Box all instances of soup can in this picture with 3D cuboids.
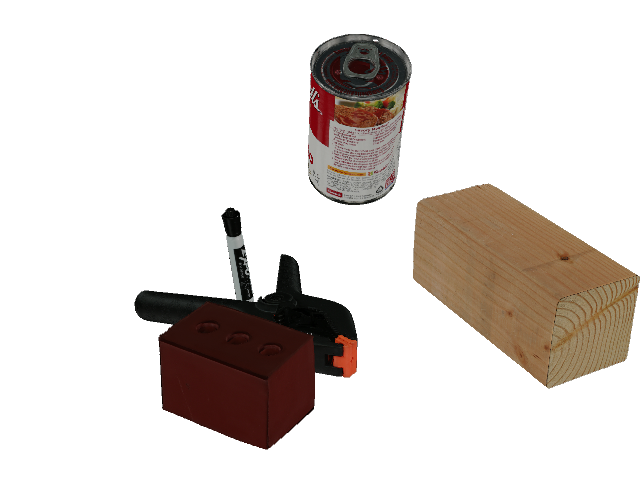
[{"bbox_3d":[0.025,-0.083,0.745,0.068,0.068,0.102,0,-42,-2],"label":"soup can"}]

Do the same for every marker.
[{"bbox_3d":[-0.085,0.021,1.112,0.020,0.121,0.020,-5,30,3],"label":"marker"}]

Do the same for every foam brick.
[{"bbox_3d":[-0.049,0.078,0.625,0.078,0.051,0.052,16,29,26],"label":"foam brick"}]

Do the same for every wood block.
[{"bbox_3d":[0.178,0.033,0.971,0.090,0.090,0.206,-14,31,-25],"label":"wood block"}]

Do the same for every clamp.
[{"bbox_3d":[-0.032,0.060,0.893,0.164,0.036,0.210,-20,27,-40],"label":"clamp"}]
